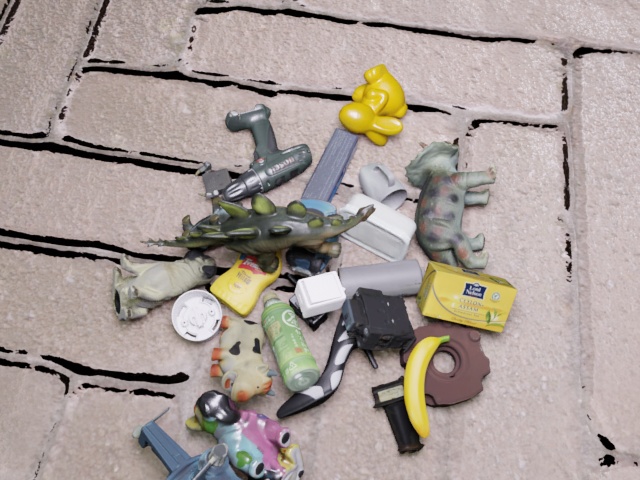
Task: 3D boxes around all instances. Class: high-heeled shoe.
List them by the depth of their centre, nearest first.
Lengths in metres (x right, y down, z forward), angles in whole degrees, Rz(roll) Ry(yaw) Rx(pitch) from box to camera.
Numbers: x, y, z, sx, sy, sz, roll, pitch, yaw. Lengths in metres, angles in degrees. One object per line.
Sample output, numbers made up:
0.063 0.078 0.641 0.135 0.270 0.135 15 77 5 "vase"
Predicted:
0.001 0.235 1.061 0.249 0.086 0.145 -25 68 -15 "high-heeled shoe"

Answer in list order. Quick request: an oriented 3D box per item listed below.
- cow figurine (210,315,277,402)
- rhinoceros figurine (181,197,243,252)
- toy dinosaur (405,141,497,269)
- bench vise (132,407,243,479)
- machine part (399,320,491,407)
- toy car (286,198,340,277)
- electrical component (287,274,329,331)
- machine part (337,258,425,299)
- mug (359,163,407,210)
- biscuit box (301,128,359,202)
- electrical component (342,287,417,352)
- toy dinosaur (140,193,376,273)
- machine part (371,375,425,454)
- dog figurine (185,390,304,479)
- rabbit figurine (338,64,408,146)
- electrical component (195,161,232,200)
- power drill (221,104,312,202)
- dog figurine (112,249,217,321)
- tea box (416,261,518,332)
-0.143 0.230 1.025 0.127 0.085 0.195 5 29 -3 "cow figurine"
-0.207 -0.027 1.155 0.190 0.112 0.073 -23 39 5 "rhinoceros figurine"
0.267 -0.050 1.152 0.192 0.131 0.404 7 76 12 "toy dinosaur"
-0.246 0.399 0.943 0.241 0.223 0.129 37 41 23 "bench vise"
0.247 0.242 1.066 0.179 0.056 0.179 -1 69 2 "machine part"
-0.002 -0.003 1.139 0.109 0.103 0.161 12 92 30 "toy car"
-0.036 0.126 1.107 0.119 0.074 0.048 44 74 12 "electrical component"
0.124 0.087 1.119 0.243 0.079 0.079 -6 68 -3 "machine part"
0.131 -0.126 1.194 0.081 0.109 0.107 -29 59 -13 "mug"
0.022 -0.154 1.227 0.063 0.059 0.202 23 70 8 "biscuit box"
0.109 0.155 1.047 0.134 0.058 0.115 9 40 -22 "electrical component"
-0.121 -0.016 1.031 0.472 0.198 0.105 -13 65 23 "toy dinosaur"
0.153 0.339 1.034 0.084 0.039 0.139 -21 70 0 "machine part"
-0.148 0.369 0.998 0.219 0.191 0.108 17 47 38 "dog figurine"
0.117 -0.297 1.254 0.173 0.122 0.162 -38 95 -34 "rabbit figurine"
-0.241 -0.130 1.228 0.078 0.045 0.102 -12 69 -2 "electrical component"
-0.149 -0.204 1.234 0.232 0.086 0.207 -21 64 -14 "power drill"
-0.323 0.098 1.124 0.190 0.172 0.121 -3 67 -37 "dog figurine"
0.288 0.112 1.063 0.170 0.068 0.098 12 106 -6 "tea box"
